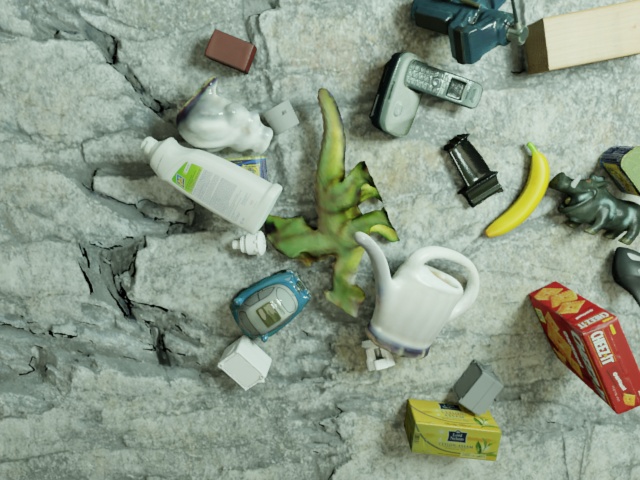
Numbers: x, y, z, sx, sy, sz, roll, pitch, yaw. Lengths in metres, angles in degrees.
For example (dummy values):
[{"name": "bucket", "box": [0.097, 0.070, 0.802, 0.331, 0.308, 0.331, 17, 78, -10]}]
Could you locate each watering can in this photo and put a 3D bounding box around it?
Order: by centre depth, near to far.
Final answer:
[{"name": "watering can", "box": [0.153, 0.103, 0.941, 0.346, 0.106, 0.222, 17, 107, -34]}]

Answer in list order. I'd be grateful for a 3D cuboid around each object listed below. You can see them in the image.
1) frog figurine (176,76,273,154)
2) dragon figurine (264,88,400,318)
[{"name": "frog figurine", "box": [-0.173, -0.199, 0.933, 0.158, 0.125, 0.135, 43, 131, -16]}, {"name": "dragon figurine", "box": [0.003, -0.049, 0.966, 0.241, 0.123, 0.409, -25, 96, 13]}]
